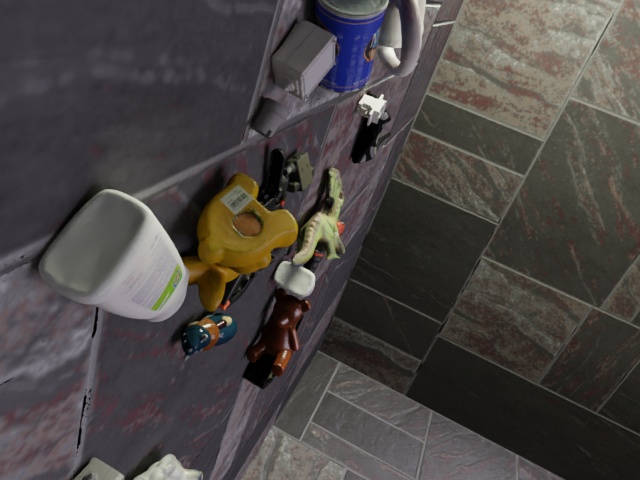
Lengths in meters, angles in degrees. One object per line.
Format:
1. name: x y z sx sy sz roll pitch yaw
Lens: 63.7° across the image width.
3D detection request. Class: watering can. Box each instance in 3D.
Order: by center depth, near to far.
1. watering can: 0.109 -0.406 0.859 0.355 0.104 0.219 -102 -173 -56

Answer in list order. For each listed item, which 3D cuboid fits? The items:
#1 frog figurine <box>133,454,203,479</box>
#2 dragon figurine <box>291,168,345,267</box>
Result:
1. frog figurine: -0.311 0.466 0.947 0.157 0.124 0.137 32 92 -44
2. dragon figurine: 0.004 -0.067 1.329 0.411 0.122 0.242 -21 118 -79
